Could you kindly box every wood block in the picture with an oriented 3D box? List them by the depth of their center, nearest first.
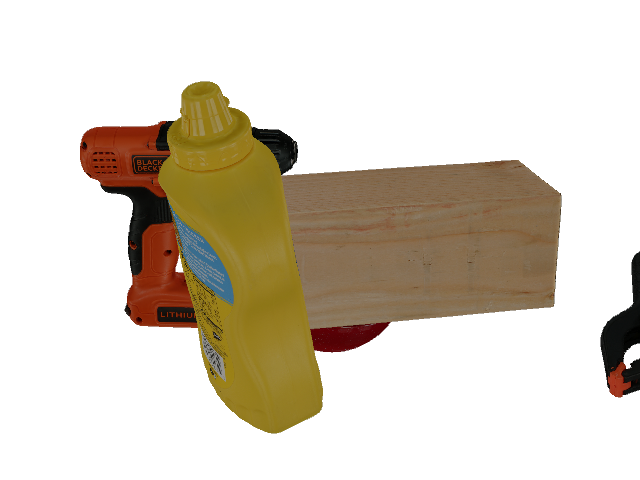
[{"bbox_3d":[0.058,0.002,0.776,0.206,0.090,0.091,-4,20,-9],"label":"wood block"}]

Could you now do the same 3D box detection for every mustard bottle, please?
[{"bbox_3d":[-0.045,0.005,0.556,0.058,0.191,0.096,-22,39,-16],"label":"mustard bottle"}]

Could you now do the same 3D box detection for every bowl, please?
[{"bbox_3d":[0.007,0.066,1.083,0.162,0.055,0.162,5,28,-3],"label":"bowl"}]

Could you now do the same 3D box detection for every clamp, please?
[{"bbox_3d":[0.301,0.071,0.970,0.171,0.039,0.120,-34,38,-26],"label":"clamp"}]

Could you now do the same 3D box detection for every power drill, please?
[{"bbox_3d":[-0.109,-0.015,0.932,0.184,0.188,0.057,2,27,7],"label":"power drill"}]
